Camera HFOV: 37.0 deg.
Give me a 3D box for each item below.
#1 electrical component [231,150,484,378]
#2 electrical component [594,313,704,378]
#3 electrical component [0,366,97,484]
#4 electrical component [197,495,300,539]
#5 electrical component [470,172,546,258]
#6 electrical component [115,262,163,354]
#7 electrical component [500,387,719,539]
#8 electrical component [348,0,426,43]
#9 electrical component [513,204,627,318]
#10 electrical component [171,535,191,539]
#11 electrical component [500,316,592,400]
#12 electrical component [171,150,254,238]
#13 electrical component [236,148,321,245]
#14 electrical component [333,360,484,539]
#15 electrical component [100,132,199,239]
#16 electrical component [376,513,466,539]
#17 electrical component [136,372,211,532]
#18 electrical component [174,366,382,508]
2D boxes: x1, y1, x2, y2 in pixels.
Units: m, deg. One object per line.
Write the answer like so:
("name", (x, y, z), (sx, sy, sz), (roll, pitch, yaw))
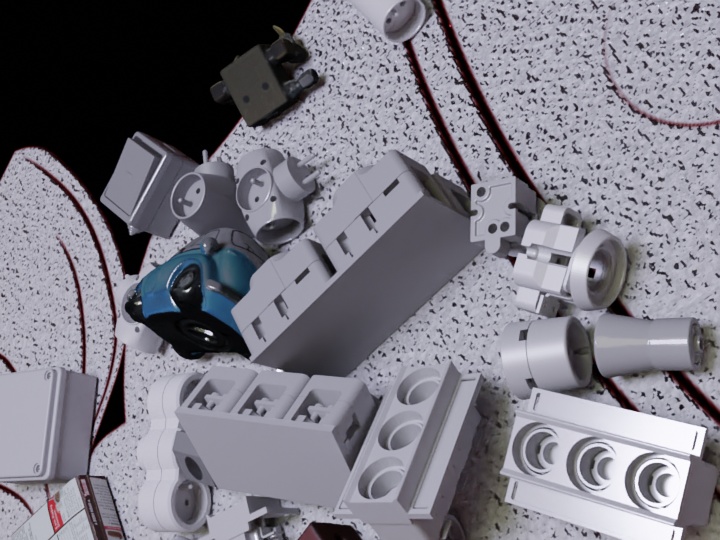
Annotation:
("electrical component", (0.000, 0.000, 0.838), (0.186, 0.105, 0.060), (-44, 54, 19))
("electrical component", (0.194, 0.050, 0.714), (0.065, 0.044, 0.044), (-4, 74, 32))
("electrical component", (-0.322, 0.157, 1.070), (0.109, 0.056, 0.108), (-10, 70, 35))
("electrical component", (-0.089, 0.223, 0.879), (0.081, 0.042, 0.063), (-31, 62, 27))
("electrical component", (0.112, -0.037, 0.794), (0.048, 0.055, 0.066), (-9, 71, 36))
("electrical component", (-0.208, 0.029, 1.031), (0.079, 0.044, 0.077), (30, 95, 40))
("electrical component", (0.163, 0.129, 0.698), (0.121, 0.063, 0.078), (10, 82, 39))
("electrical component", (0.031, -0.249, 0.933), (0.079, 0.044, 0.077), (-49, 52, 15))
("electrical component", (0.149, -0.003, 0.754), (0.057, 0.058, 0.078), (15, 85, 43))
("electrical component", (-0.142, 0.253, 0.915), (0.061, 0.035, 0.035), (23, 91, 38))
("electrical component", (0.131, 0.060, 0.751), (0.047, 0.055, 0.055), (-13, 68, 30))
("electrical component", (-0.132, -0.072, 0.982), (0.044, 0.077, 0.079), (-24, 62, 30))
("electrical component", (-0.067, -0.074, 0.953), (0.079, 0.044, 0.077), (-32, 58, 26))
("electrical component", (0.042, 0.132, 0.761), (0.079, 0.063, 0.121), (-9, 38, 35))
("electrical component", (-0.210, -0.078, 1.055), (0.062, 0.061, 0.096), (35, 98, 39))
("electrical component", (0.044, 0.202, 0.774), (0.055, 0.066, 0.048), (-20, 103, 23))
("electrical component", (-0.173, 0.162, 0.956), (0.074, 0.052, 0.138), (-10, 70, 36))
("electrical component", (-0.055, 0.127, 0.837), (0.150, 0.089, 0.061), (1, 39, 33))
